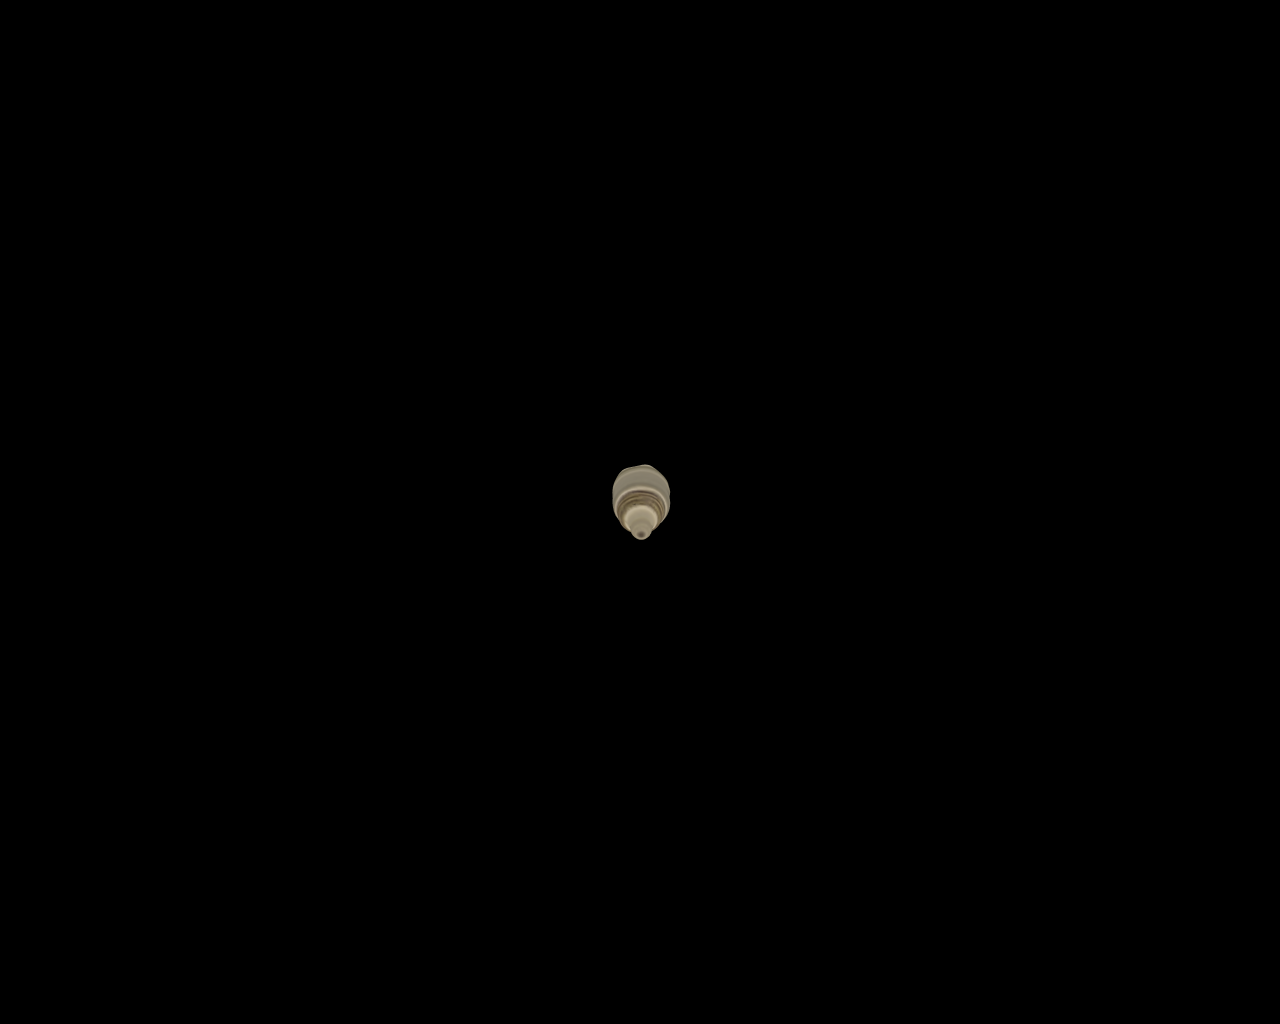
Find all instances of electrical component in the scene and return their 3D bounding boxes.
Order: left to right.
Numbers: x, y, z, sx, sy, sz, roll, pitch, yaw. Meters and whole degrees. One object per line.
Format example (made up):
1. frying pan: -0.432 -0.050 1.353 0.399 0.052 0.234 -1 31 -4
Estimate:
1. electrical component: 0.001 -0.003 0.650 0.035 0.035 0.061 0 32 0
